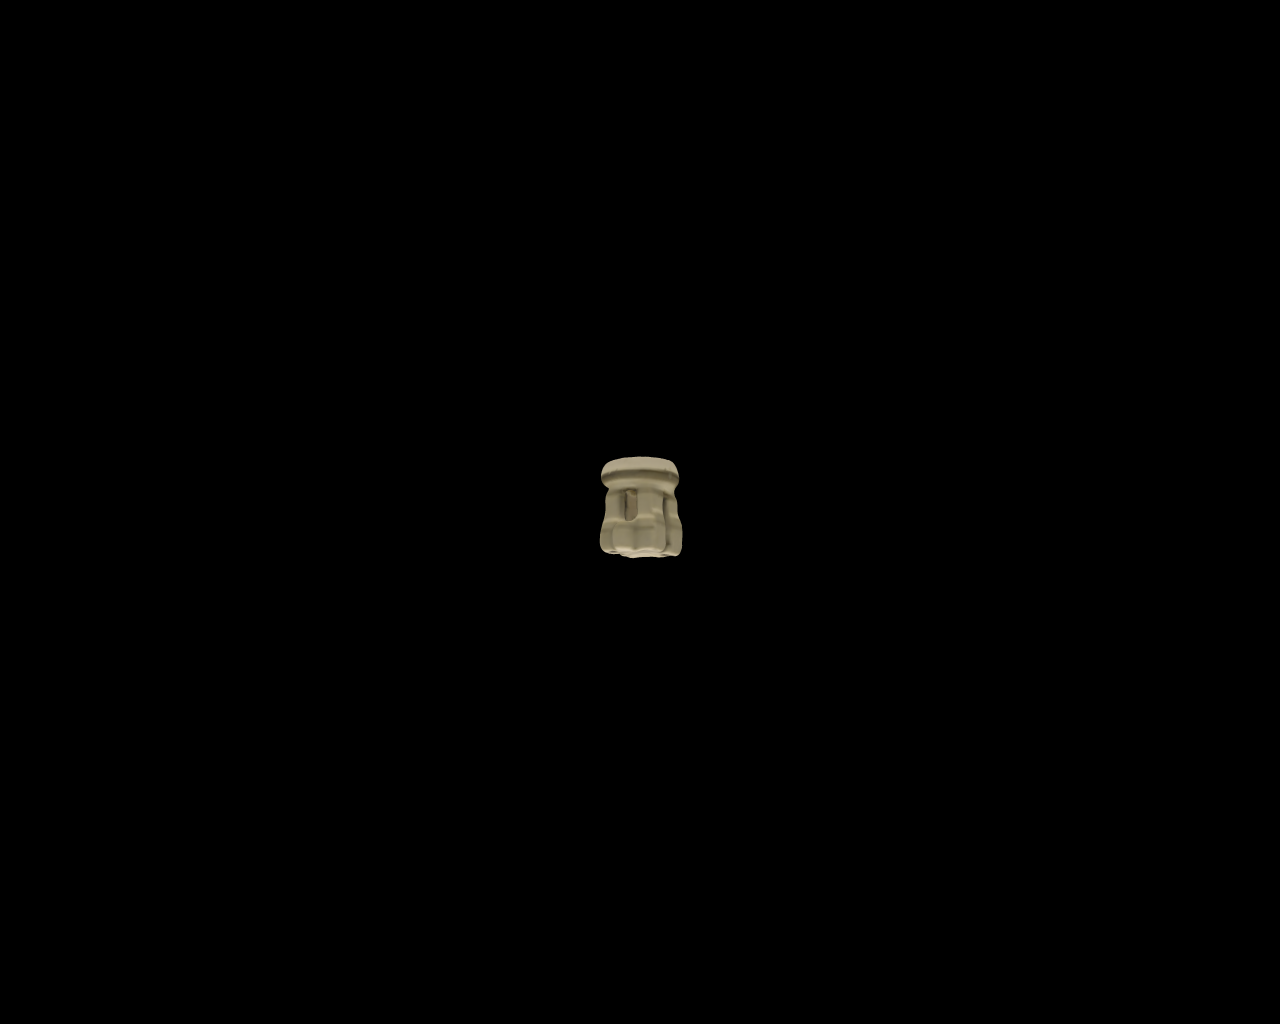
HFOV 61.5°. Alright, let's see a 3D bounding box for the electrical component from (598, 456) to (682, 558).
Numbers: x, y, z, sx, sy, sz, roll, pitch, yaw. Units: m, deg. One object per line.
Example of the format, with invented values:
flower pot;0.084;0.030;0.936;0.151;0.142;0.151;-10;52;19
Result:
electrical component;0.001;-0.003;0.650;0.048;0.055;0.066;-4;-10;23
